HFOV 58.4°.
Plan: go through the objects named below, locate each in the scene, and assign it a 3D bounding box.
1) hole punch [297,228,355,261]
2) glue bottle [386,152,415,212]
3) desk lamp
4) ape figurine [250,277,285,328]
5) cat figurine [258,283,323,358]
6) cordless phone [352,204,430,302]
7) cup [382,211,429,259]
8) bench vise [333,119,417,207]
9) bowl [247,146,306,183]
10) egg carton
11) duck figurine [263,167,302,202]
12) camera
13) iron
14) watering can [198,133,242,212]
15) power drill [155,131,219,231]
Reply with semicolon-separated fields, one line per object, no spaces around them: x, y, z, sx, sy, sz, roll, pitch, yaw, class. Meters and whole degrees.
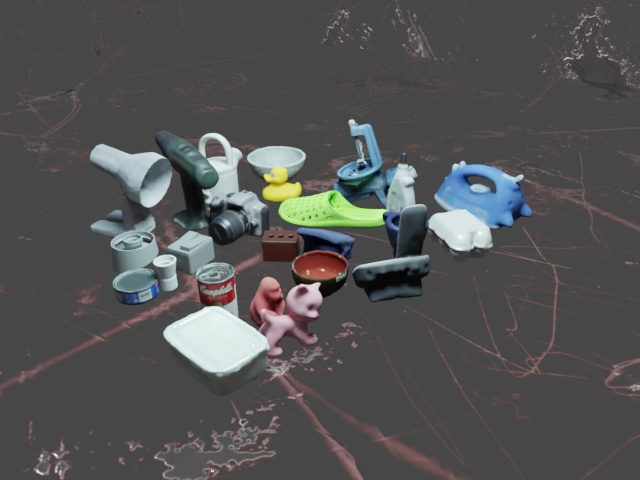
0.011;0.004;1.225;0.108;0.091;0.101;14;32;25;hole punch
0.198;-0.128;1.377;0.037;0.173;0.077;-21;35;-33;glue bottle
-0.440;-0.110;1.315;0.202;0.214;0.118;10;31;19;desk lamp
-0.090;0.111;1.032;0.076;0.092;0.078;14;32;24;ape figurine
-0.046;0.124;0.980;0.128;0.118;0.067;-15;32;-24;cat figurine
0.139;0.018;1.100;0.148;0.185;0.094;-10;30;-16;cordless phone
0.176;-0.007;1.238;0.092;0.095;0.117;-22;35;-34;cup
0.138;-0.200;1.462;0.207;0.220;0.121;-4;29;-6;bench vise
-0.122;-0.206;1.629;0.167;0.075;0.167;0;29;0;bowl
0.310;-0.013;1.272;0.107;0.069;0.150;-10;30;-17;egg carton
-0.101;-0.151;1.517;0.104;0.086;0.077;1;29;4;duck figurine
-0.207;-0.054;1.325;0.142;0.101;0.137;15;32;26;camera
0.386;-0.124;1.400;0.119;0.141;0.257;-23;36;-35;iron
-0.260;-0.182;1.463;0.101;0.194;0.173;1;29;3;watering can
-0.319;-0.138;1.369;0.076;0.208;0.228;-24;37;-36;power drill
